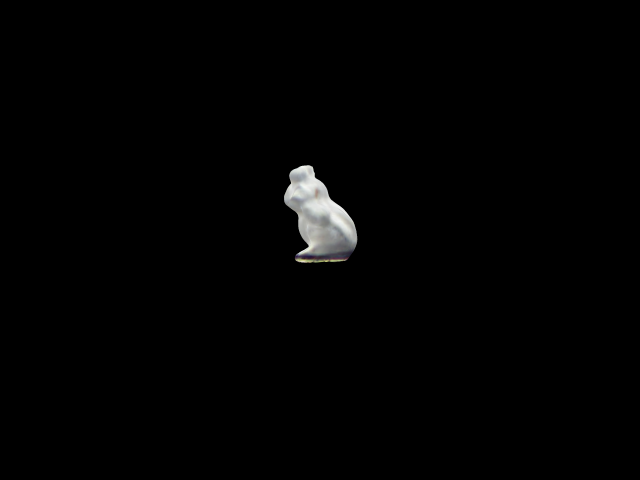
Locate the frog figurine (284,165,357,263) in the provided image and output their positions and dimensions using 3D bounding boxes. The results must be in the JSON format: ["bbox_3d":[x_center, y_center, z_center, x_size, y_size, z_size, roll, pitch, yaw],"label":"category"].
[{"bbox_3d":[0.003,-0.043,0.850,0.122,0.160,0.137,-1,-2,20],"label":"frog figurine"}]
